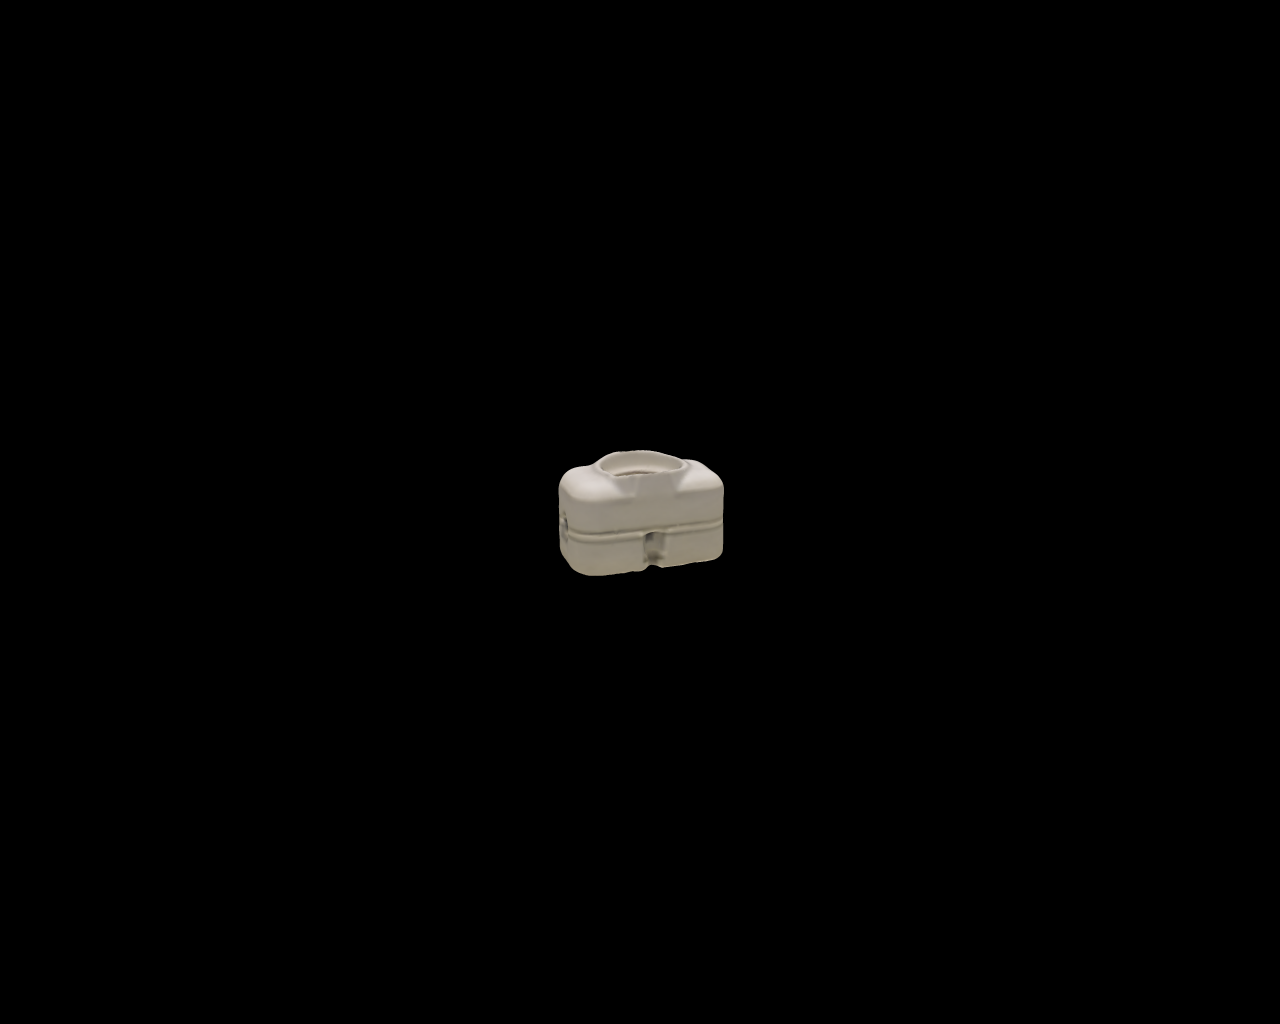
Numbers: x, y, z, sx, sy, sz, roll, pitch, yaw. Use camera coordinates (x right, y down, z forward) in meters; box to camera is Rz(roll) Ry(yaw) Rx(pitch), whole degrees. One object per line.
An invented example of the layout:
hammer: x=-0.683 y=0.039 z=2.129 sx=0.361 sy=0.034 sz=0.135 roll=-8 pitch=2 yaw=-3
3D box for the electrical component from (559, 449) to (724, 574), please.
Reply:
electrical component: x=0.001 y=-0.003 z=0.650 sx=0.095 sy=0.059 sz=0.054 roll=-6 pitch=20 yaw=-16
